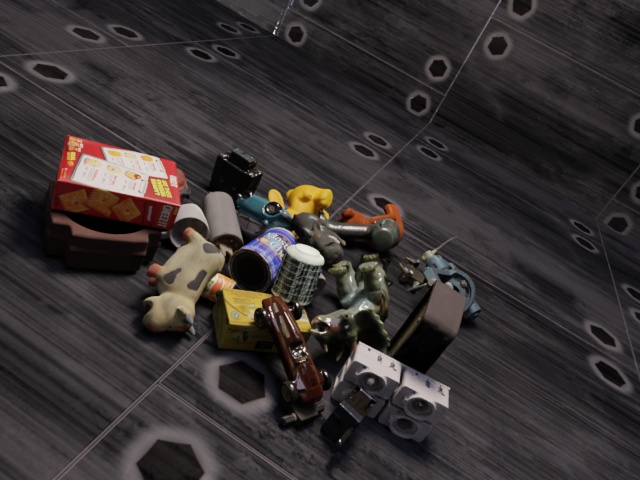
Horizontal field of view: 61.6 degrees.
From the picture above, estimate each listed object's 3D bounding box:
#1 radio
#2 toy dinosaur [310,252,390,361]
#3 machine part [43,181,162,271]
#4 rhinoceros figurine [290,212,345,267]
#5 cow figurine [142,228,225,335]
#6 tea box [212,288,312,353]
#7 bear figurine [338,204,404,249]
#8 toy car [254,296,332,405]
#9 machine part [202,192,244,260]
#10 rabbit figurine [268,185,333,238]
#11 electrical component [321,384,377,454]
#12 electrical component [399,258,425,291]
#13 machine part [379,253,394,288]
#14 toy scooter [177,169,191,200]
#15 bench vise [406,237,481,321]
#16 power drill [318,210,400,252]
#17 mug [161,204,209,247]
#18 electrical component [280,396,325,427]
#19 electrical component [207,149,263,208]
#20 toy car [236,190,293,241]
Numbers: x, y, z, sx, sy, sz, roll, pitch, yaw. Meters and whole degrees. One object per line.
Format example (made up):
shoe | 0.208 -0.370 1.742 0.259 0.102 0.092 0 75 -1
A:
radio | 0.188 0.199 1.037 0.073 0.229 0.131 30 34 6
toy dinosaur | 0.098 0.134 1.166 0.131 0.192 0.405 -9 3 17
machine part | -0.422 -0.032 1.040 0.201 0.087 0.201 5 36 -32
rhinoceros figurine | -0.002 -0.003 1.155 0.112 0.073 0.190 46 3 -37
cow figurine | -0.245 0.085 0.965 0.127 0.085 0.195 30 58 9
tea box | -0.111 0.155 1.017 0.169 0.068 0.098 11 32 -26
bear figurine | 0.126 -0.040 1.481 0.196 0.120 0.132 12 29 -16
toy car | -0.047 0.187 0.938 0.089 0.053 0.202 -8 66 -35
machine part | -0.222 -0.034 1.217 0.079 0.079 0.243 12 32 -26
rabbit figurine | -0.064 -0.070 1.375 0.162 0.121 0.173 28 48 5
electrical component | 0.040 0.304 0.904 0.048 0.074 0.119 40 35 16
electrical component | 0.247 0.089 1.443 0.078 0.045 0.102 35 30 16
machine part | 0.149 0.085 1.378 0.084 0.039 0.139 19 31 1
toy scooter | -0.360 -0.107 1.220 0.135 0.075 0.184 38 34 18
bench vise | 0.319 0.103 1.383 0.240 0.129 0.224 18 46 -55
power drill | 0.094 -0.023 1.322 0.207 0.086 0.232 11 12 -2
mug | -0.296 -0.032 1.164 0.110 0.080 0.107 -15 29 -5
electrical component | -0.037 0.285 0.920 0.094 0.021 0.063 -7 43 -44
electrical component | -0.214 -0.162 1.367 0.115 0.134 0.058 31 29 10
toy car | -0.140 -0.043 1.267 0.162 0.103 0.109 25 -15 24
